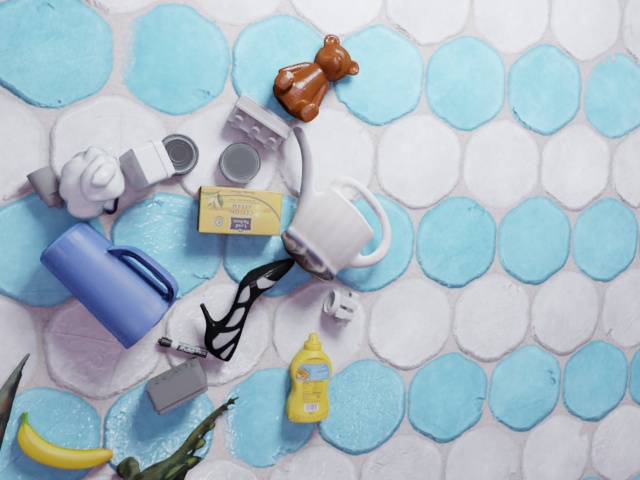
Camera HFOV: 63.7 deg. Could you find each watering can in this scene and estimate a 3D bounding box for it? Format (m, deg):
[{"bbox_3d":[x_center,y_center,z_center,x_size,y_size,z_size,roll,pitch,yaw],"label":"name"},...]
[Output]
[{"bbox_3d":[0.003,-0.056,1.112,0.226,0.104,0.345,-46,104,-9],"label":"watering can"}]

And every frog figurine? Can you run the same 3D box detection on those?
[{"bbox_3d":[-0.425,-0.104,0.952,0.122,0.160,0.138,22,89,-16],"label":"frog figurine"}]
